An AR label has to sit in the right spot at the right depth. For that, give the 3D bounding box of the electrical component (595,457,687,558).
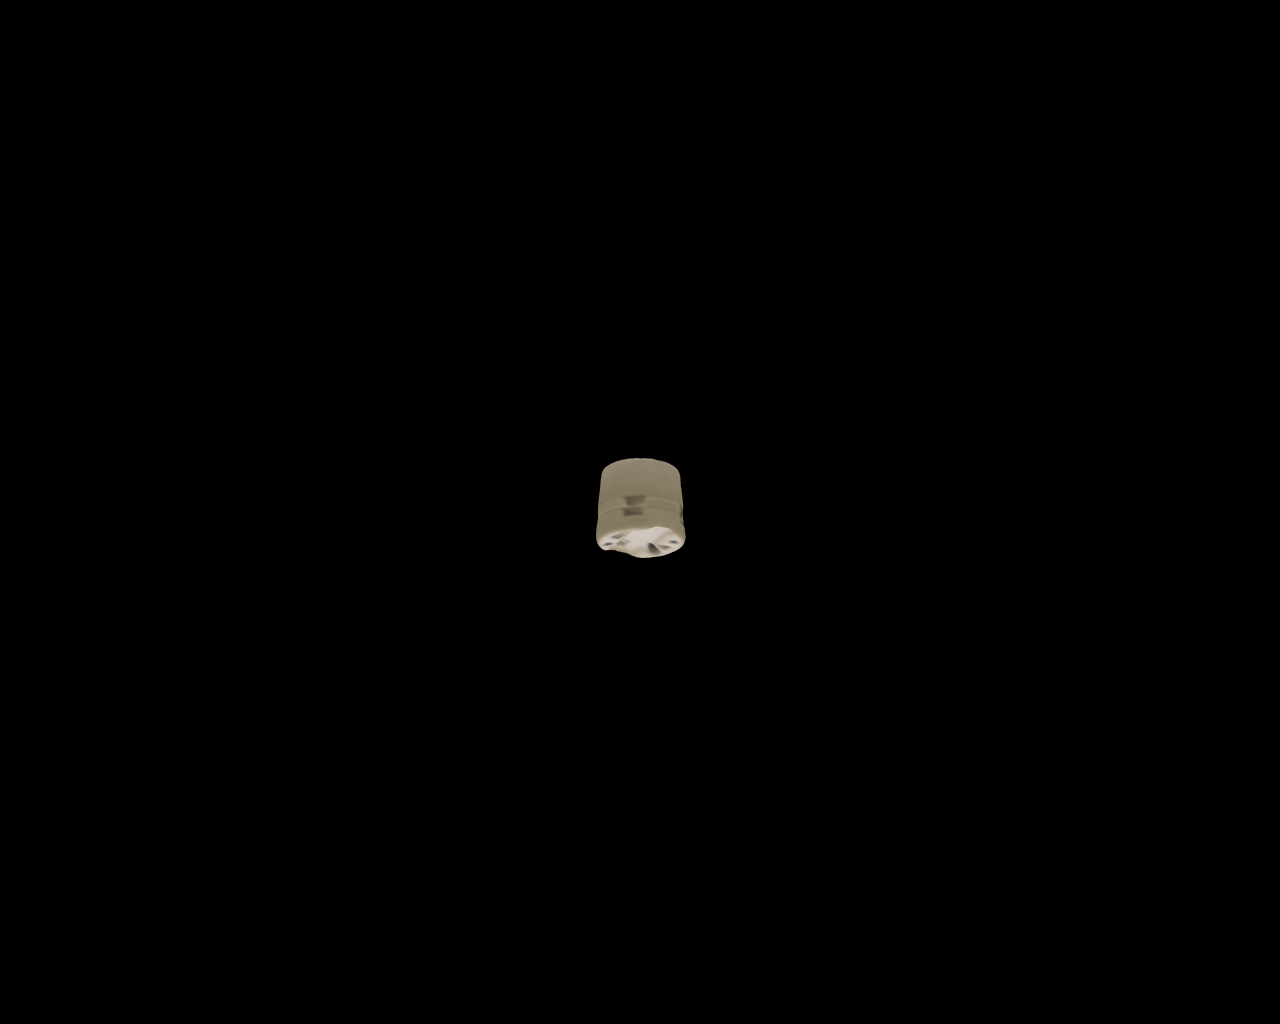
[{"bbox_3d":[0.001,-0.003,0.650,0.055,0.047,0.055,0,-20,0],"label":"electrical component"}]
